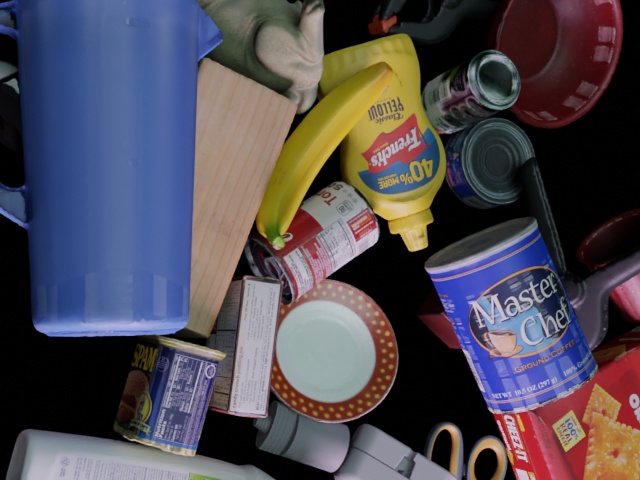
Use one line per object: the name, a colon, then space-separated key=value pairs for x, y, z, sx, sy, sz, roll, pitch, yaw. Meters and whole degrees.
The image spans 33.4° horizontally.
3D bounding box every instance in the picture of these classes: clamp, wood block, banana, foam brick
clamp: x=0.227 y=0.035 z=1.003 sx=0.165 sy=0.036 sz=0.210 roll=31 pitch=109 yaw=16
wood block: x=-0.105 y=-0.031 z=0.875 sx=0.090 sy=0.091 sz=0.206 roll=24 pitch=77 yaw=-20
banana: x=-0.004 y=-0.071 z=0.899 sx=0.037 sy=0.070 sz=0.197 roll=48 pitch=63 yaw=-40
foam brick: x=0.138 y=0.056 z=0.994 sx=0.053 sy=0.051 sz=0.078 roll=43 pitch=72 yaw=-13
clamp: x=0.116 y=-0.245 z=1.012 sx=0.171 sy=0.039 sz=0.120 roll=-23 pitch=96 yaw=-26

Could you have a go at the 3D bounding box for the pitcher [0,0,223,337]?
pitcher: x=-0.159 y=-0.055 z=0.751 sx=0.144 sy=0.149 sz=0.243 roll=11 pitch=76 yaw=-64

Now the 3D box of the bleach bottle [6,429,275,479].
bleach bottle: x=-0.126 y=0.222 z=0.865 sx=0.250 sy=0.068 sz=0.102 roll=16 pitch=81 yaw=-24

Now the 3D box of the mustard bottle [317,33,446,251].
mustard bottle: x=0.062 y=-0.083 z=0.966 sx=0.096 sy=0.058 sz=0.191 roll=-18 pitch=94 yaw=-14

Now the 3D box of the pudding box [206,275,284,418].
pudding box: x=-0.066 y=0.088 z=0.883 sx=0.039 sy=0.090 sz=0.113 roll=7 pitch=83 yaw=-22

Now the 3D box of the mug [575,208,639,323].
mug: x=0.315 y=0.029 z=1.039 sx=0.093 sy=0.117 sz=0.081 roll=-36 pitch=106 yaw=-4

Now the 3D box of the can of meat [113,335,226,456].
can of meat: x=-0.122 y=0.121 z=0.852 sx=0.057 sy=0.102 sz=0.084 roll=18 pitch=82 yaw=-22

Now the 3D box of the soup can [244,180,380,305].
soup can: x=-0.006 y=0.001 z=0.927 sx=0.102 sy=0.069 sz=0.068 roll=-34 pitch=100 yaw=-22

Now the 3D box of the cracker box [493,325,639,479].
cracker box: x=0.290 y=0.193 z=1.037 sx=0.213 sy=0.072 sz=0.164 roll=-22 pitch=95 yaw=-23

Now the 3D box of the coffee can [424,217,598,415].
coffee can: x=0.164 y=0.064 z=0.918 sx=0.102 sy=0.103 sz=0.140 roll=-26 pitch=96 yaw=-22

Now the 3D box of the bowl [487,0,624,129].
bowl: x=0.214 y=-0.191 z=1.025 sx=0.161 sy=0.055 sz=0.162 roll=-11 pitch=113 yaw=-28

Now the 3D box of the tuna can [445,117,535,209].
tuna can: x=0.163 y=-0.074 z=1.023 sx=0.086 sy=0.034 sz=0.086 roll=2 pitch=85 yaw=-23

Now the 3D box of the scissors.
scissors: x=0.138 y=0.269 z=0.998 sx=0.096 sy=0.016 sz=0.202 roll=-5 pitch=88 yaw=-23
